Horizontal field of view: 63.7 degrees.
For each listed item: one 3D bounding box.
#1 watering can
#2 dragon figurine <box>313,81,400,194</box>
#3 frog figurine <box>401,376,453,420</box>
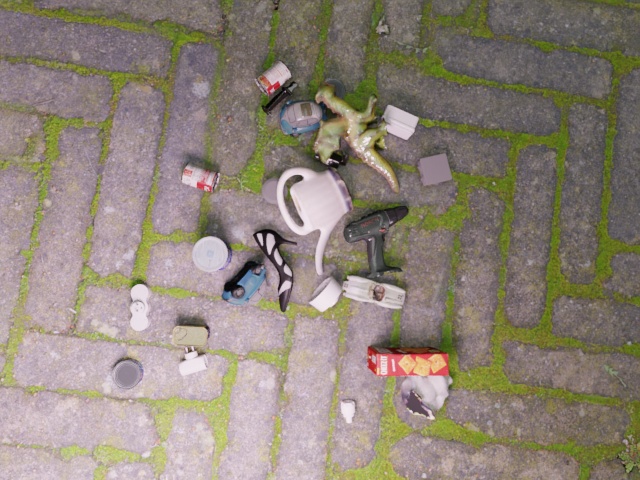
[{"bbox_3d":[0.005,-0.081,1.613,0.225,0.104,0.344,-27,102,-9],"label":"watering can"},{"bbox_3d":[0.095,-0.310,1.613,0.243,0.122,0.409,-19,94,-10],"label":"dragon figurine"},{"bbox_3d":[0.329,0.459,1.594,0.138,0.120,0.162,41,48,8],"label":"frog figurine"}]
